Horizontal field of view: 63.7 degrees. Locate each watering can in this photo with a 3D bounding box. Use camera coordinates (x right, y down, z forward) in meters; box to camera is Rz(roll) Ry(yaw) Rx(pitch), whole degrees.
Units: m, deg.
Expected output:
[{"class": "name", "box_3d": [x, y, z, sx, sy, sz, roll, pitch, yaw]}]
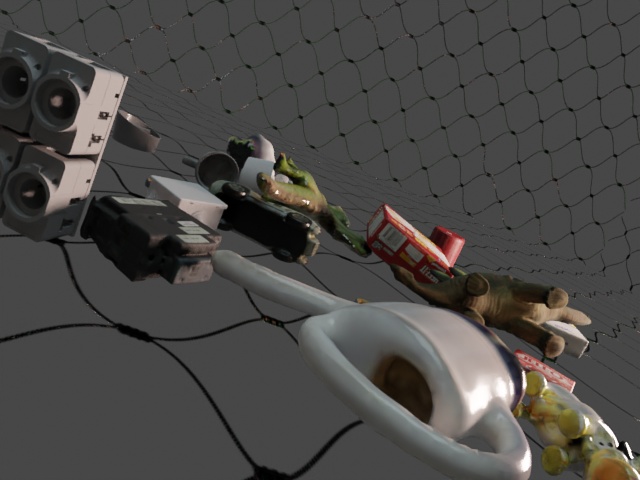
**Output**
[{"class": "watering can", "box_3d": [0.057, 0.099, 0.507, 0.352, 0.103, 0.223, 35, 16, 38]}]

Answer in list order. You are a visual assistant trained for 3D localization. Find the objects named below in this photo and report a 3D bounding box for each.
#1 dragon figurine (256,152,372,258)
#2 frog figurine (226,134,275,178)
[{"class": "dragon figurine", "box_3d": [0.003, -0.049, 0.976, 0.243, 0.121, 0.412, 33, 8, -1]}, {"class": "frog figurine", "box_3d": [-0.143, -0.180, 1.236, 0.158, 0.121, 0.140, 21, 42, -56]}]
